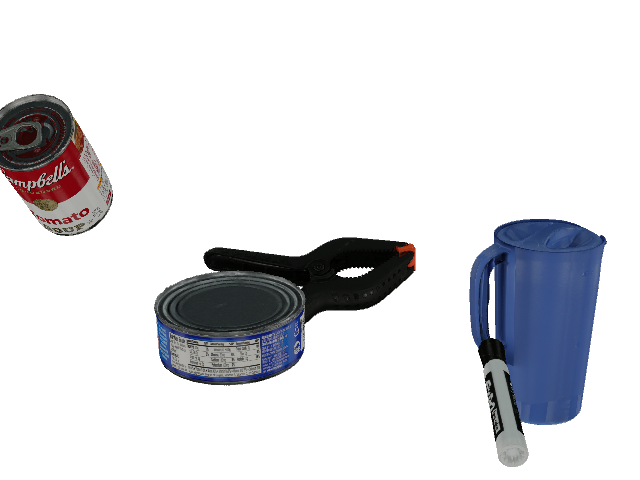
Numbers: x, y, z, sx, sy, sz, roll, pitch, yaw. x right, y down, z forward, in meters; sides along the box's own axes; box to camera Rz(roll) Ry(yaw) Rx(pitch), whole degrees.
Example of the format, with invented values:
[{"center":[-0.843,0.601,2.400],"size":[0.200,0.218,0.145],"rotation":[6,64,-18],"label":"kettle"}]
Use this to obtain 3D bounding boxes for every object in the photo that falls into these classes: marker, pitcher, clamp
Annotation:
[{"center":[0.121,0.104,0.715],"size":[0.020,0.020,0.121],"rotation":[0,30,1],"label":"marker"},{"center":[0.268,0.103,1.326],"size":[0.149,0.243,0.144],"rotation":[6,19,18],"label":"pitcher"},{"center":[-0.003,0.047,1.050],"size":[0.210,0.036,0.164],"rotation":[-10,40,-7],"label":"clamp"}]

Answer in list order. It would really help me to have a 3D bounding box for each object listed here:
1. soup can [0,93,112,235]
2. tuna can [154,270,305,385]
[{"center":[-0.208,-0.056,0.829],"size":[0.068,0.068,0.102],"rotation":[0,-29,9],"label":"soup can"},{"center":[-0.051,0.049,0.611],"size":[0.086,0.034,0.086],"rotation":[-1,21,0],"label":"tuna can"}]
